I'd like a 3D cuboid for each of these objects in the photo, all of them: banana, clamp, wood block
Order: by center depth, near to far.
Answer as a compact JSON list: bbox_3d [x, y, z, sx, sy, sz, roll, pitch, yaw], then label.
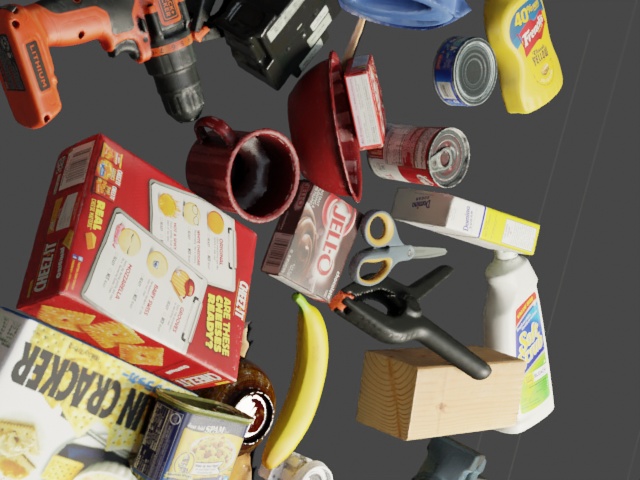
[{"bbox_3d":[-0.075,-0.257,1.069,0.171,0.039,0.120,-57,135,-10],"label":"clamp"},{"bbox_3d":[-0.025,0.158,1.196,0.069,0.037,0.198,10,88,-38],"label":"banana"},{"bbox_3d":[0.102,0.078,1.268,0.209,0.036,0.164,16,42,-27],"label":"clamp"},{"bbox_3d":[0.154,0.186,1.328,0.205,0.090,0.091,3,97,-43],"label":"wood block"}]

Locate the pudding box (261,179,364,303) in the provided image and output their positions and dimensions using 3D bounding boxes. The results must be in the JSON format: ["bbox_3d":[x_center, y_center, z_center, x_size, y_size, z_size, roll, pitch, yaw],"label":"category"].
[{"bbox_3d":[-0.008,0.001,1.179,0.089,0.039,0.113,31,78,-42],"label":"pudding box"}]

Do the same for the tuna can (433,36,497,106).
[{"bbox_3d":[0.179,-0.207,1.310,0.085,0.034,0.086,-10,105,-41],"label":"tuna can"}]

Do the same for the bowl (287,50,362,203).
[{"bbox_3d":[0.003,-0.115,1.124,0.162,0.055,0.162,-9,90,-81],"label":"bowl"}]

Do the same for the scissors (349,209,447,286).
[{"bbox_3d":[0.098,-0.002,1.265,0.201,0.016,0.096,-23,118,-49],"label":"scissors"}]

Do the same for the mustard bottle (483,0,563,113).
[{"bbox_3d":[0.250,-0.263,1.347,0.096,0.058,0.191,-40,122,-31],"label":"mustard bottle"}]

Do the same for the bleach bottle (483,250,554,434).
[{"bbox_3d":[0.255,0.124,1.428,0.102,0.068,0.251,-22,110,-37],"label":"bleach bottle"}]

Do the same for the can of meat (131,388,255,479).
[{"bbox_3d":[-0.121,0.195,1.012,0.101,0.058,0.084,22,86,-46],"label":"can of meat"}]

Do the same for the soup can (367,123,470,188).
[{"bbox_3d":[0.111,-0.099,1.224,0.068,0.102,0.068,-10,105,-41],"label":"soup can"}]

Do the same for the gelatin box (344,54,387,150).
[{"bbox_3d":[0.052,-0.153,1.183,0.073,0.030,0.089,-75,153,-65],"label":"gelatin box"}]

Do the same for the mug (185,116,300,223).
[{"bbox_3d":[-0.087,-0.076,1.064,0.093,0.082,0.117,-52,128,-22],"label":"mug"}]

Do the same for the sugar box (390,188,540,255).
[{"bbox_3d":[0.179,-0.023,1.307,0.175,0.094,0.048,18,85,-43],"label":"sugar box"}]

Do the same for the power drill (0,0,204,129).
[{"bbox_3d":[-0.197,-0.169,0.965,0.187,0.057,0.184,-32,115,-36],"label":"power drill"}]

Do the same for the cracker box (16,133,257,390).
[{"bbox_3d":[-0.162,0.027,0.992,0.213,0.072,0.164,34,51,-41],"label":"cracker box"}]

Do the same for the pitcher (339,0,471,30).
[{"bbox_3d":[0.092,-0.360,1.149,0.149,0.145,0.243,16,84,-55],"label":"pitcher"}]
